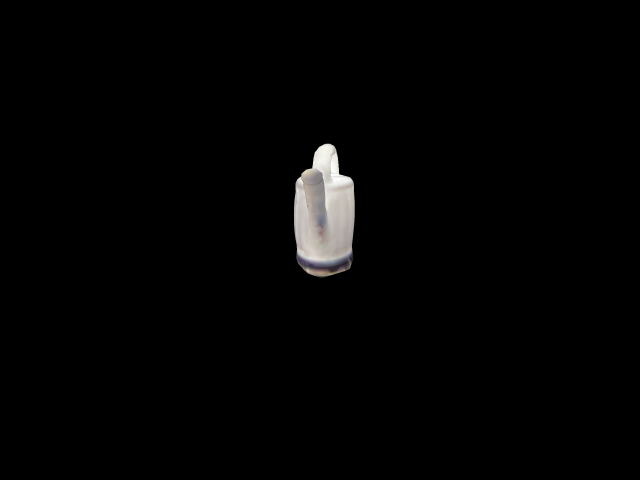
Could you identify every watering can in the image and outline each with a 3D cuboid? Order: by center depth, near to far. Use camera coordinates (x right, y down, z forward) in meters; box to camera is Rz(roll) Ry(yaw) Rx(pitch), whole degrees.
[{"bbox_3d":[0.003,-0.043,0.850,0.104,0.222,0.351,1,13,7],"label":"watering can"}]
